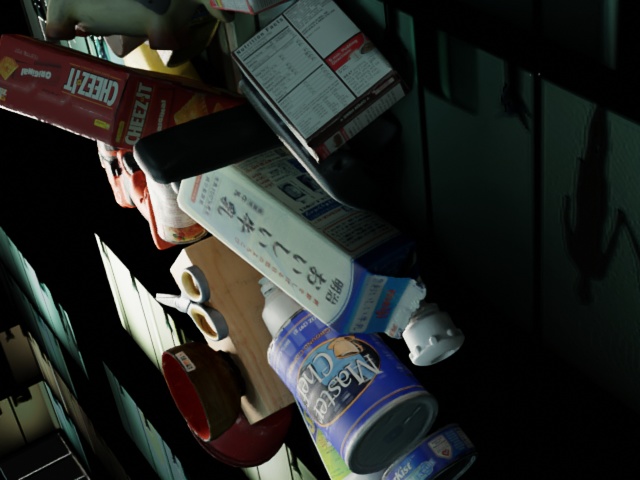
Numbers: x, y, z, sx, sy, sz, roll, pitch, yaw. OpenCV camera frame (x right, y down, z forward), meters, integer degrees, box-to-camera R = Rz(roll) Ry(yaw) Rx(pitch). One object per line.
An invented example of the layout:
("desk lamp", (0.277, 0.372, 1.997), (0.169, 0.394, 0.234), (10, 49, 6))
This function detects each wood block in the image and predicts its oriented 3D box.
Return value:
("wood block", (-0.079, 0.095, 1.221), (0.206, 0.090, 0.091), (62, 157, 8))

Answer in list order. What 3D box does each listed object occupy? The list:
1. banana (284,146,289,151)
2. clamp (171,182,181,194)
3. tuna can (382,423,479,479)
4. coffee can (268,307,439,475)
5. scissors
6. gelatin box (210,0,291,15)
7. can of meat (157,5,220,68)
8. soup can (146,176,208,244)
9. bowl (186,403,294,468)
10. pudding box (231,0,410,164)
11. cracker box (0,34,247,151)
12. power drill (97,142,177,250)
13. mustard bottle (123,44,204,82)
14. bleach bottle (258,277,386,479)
("banana", (0.008, -0.021, 0.954), (0.070, 0.037, 0.198), (-17, 93, 25))
("clamp", (-0.144, -0.091, 1.209), (0.120, 0.039, 0.171), (44, -164, -49))
("tuna can", (0.100, 0.202, 0.951), (0.034, 0.086, 0.086), (52, 155, 23))
("coffee can", (0.030, 0.136, 1.010), (0.140, 0.102, 0.103), (48, 153, 34))
("scissors", (-0.158, 0.057, 1.214), (0.202, 0.016, 0.096), (27, 135, 54))
("gelatin box", (-0.034, -0.202, 0.814), (0.073, 0.089, 0.030), (27, 140, 56))
("can of meat", (-0.147, -0.232, 1.070), (0.084, 0.057, 0.102), (60, 157, 5))
("soup can", (-0.171, -0.055, 1.292), (0.069, 0.068, 0.102), (42, 149, 42))
("bowl", (-0.086, 0.189, 1.285), (0.055, 0.161, 0.162), (-32, 83, 43))
("pudding box", (-0.001, -0.128, 0.812), (0.114, 0.090, 0.039), (52, -178, 29))
("cracker box", (-0.168, -0.125, 0.982), (0.164, 0.213, 0.072), (20, 98, 31))
("power drill", (-0.240, -0.089, 1.424), (0.188, 0.057, 0.184), (46, 156, 42))
("mustard bottle", (-0.144, -0.149, 1.147), (0.192, 0.058, 0.096), (53, 162, 24))
("bleach bottle", (0.002, 0.150, 1.136), (0.251, 0.068, 0.103), (61, 147, 12))
